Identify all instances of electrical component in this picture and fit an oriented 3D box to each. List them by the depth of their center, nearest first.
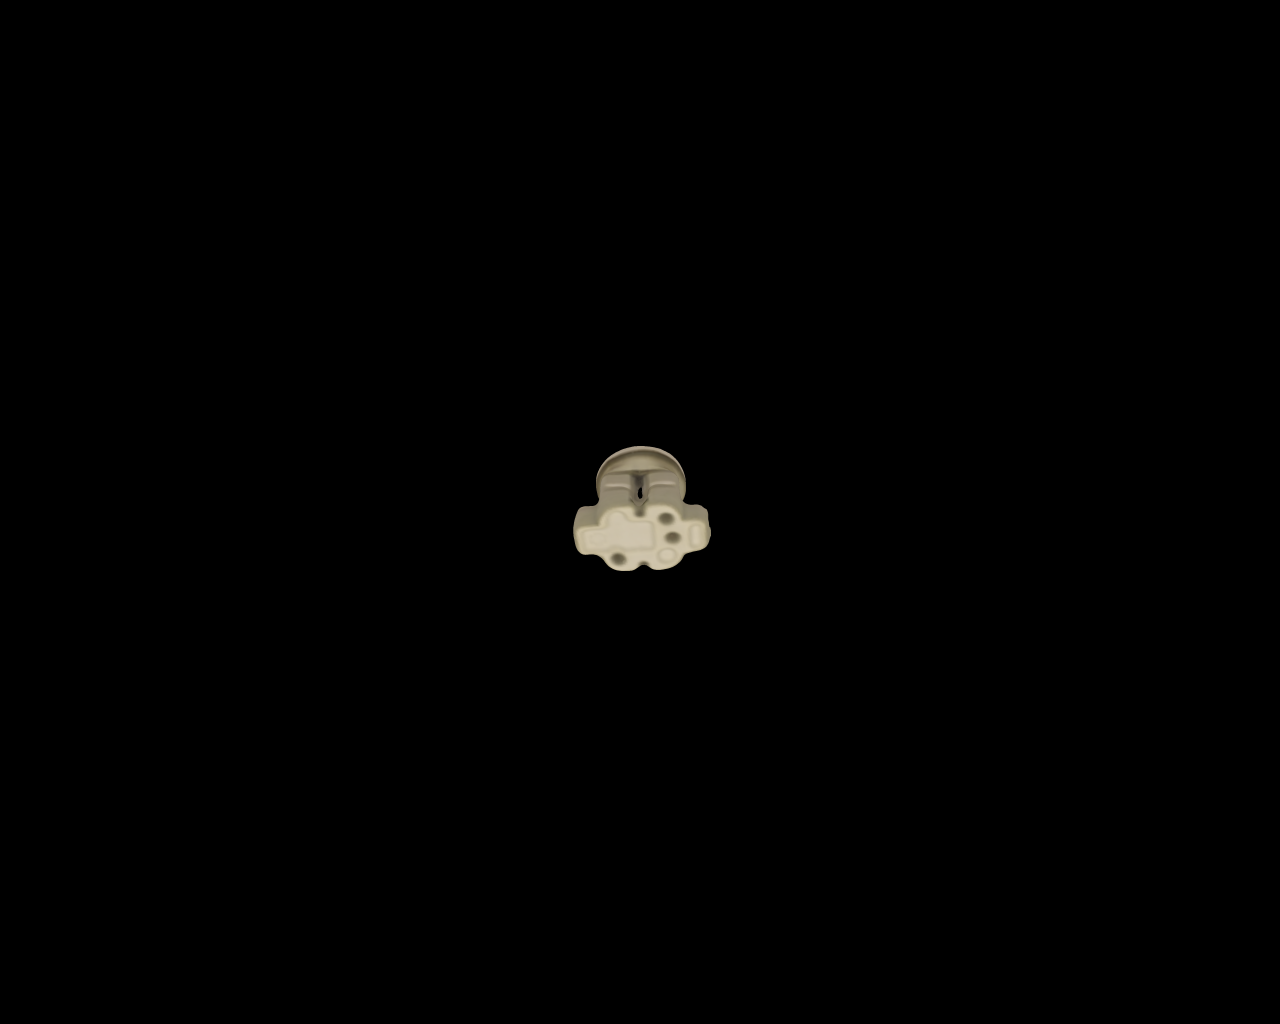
[{"bbox_3d":[0.001,-0.003,0.650,0.078,0.057,0.057,-2,40,2],"label":"electrical component"}]
